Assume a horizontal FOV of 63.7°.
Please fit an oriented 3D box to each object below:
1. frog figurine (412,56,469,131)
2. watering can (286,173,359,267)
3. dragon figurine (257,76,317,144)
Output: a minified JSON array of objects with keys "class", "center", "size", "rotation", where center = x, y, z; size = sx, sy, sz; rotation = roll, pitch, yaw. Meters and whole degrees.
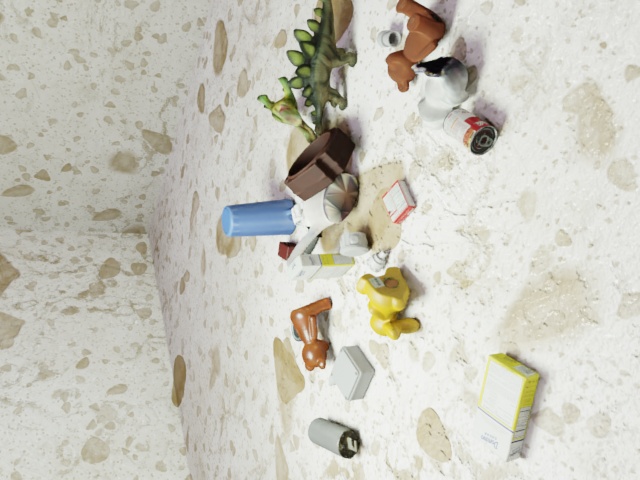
[{"class":"frog figurine","center":[0.279,-0.328,1.170],"size":[0.139,0.124,0.156],"rotation":[27,146,49]},{"class":"watering can","center":[0.005,-0.078,1.540],"size":[0.223,0.103,0.352],"rotation":[-7,62,61]},{"class":"dragon figurine","center":[-0.079,-0.383,1.683],"size":[0.122,0.409,0.244],"rotation":[-35,81,7]}]
